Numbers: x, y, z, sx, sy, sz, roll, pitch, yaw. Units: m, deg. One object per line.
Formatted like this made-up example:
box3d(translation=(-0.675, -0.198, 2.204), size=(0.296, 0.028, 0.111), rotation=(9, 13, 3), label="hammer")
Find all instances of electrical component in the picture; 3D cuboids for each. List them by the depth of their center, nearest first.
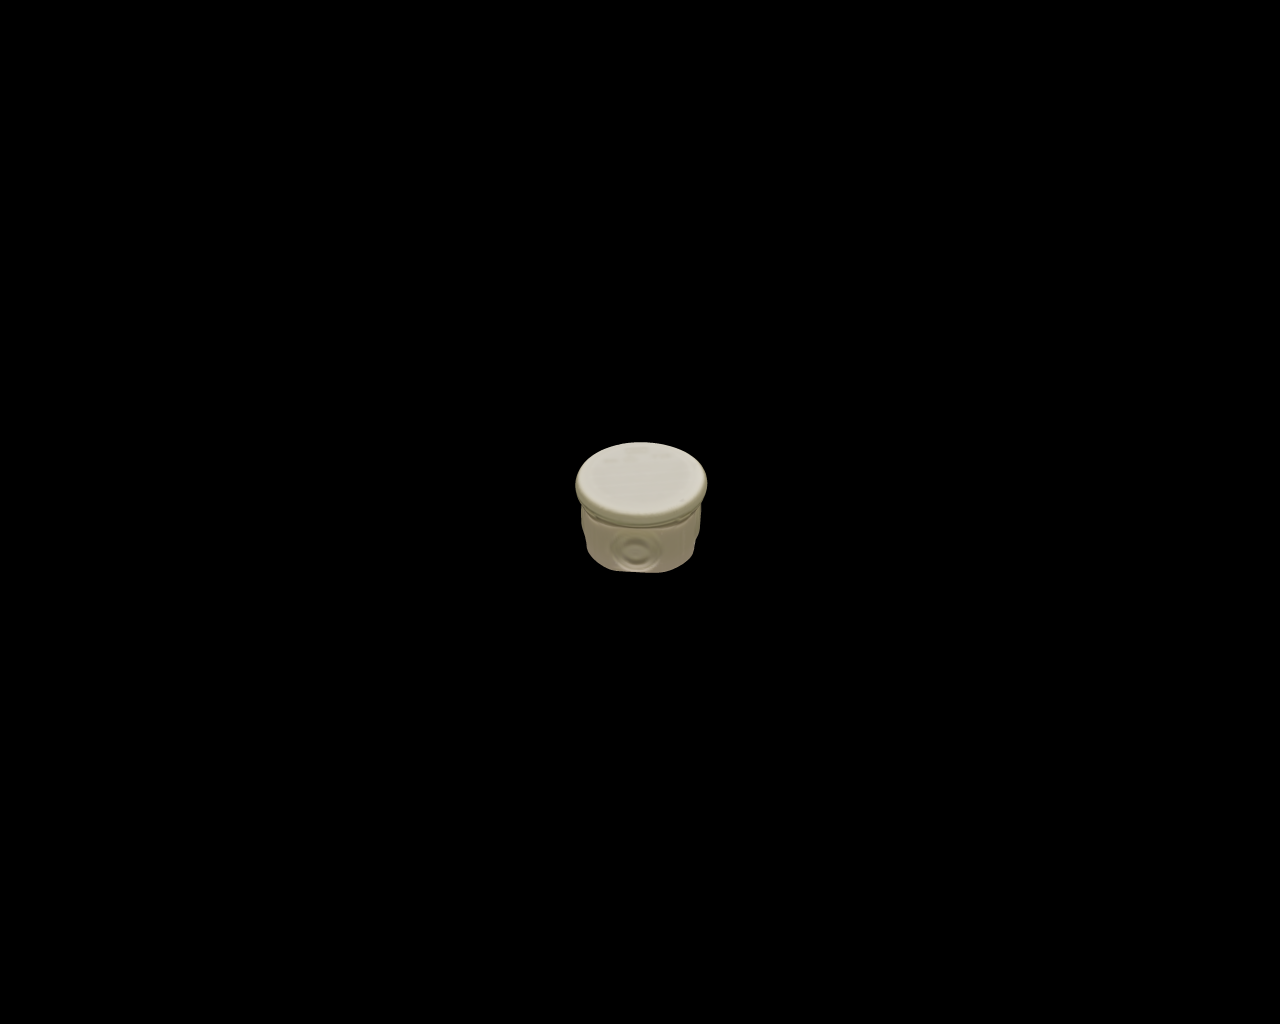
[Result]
box3d(translation=(0.001, -0.003, 0.650), size=(0.080, 0.050, 0.080), rotation=(0, 37, 0), label="electrical component")
